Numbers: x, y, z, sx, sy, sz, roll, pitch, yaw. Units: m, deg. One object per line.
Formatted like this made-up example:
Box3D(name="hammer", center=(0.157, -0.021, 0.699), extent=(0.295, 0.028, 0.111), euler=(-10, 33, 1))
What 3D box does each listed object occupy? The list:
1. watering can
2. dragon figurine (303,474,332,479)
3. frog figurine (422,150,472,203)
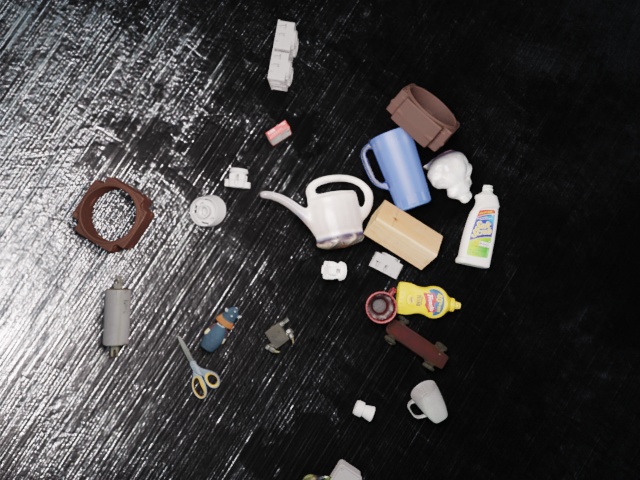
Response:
Box3D(name="watering can", center=(0.005, -0.078, 1.550), extent=(0.349, 0.225, 0.103), euler=(-10, -6, -16))
Box3D(name="dragon figurine", center=(0.020, 0.777, 1.443), extent=(0.409, 0.242, 0.123), euler=(-19, 4, 12))
Box3D(name="frog figurine", center=(0.404, -0.186, 1.560), extent=(0.138, 0.161, 0.120), euler=(-20, -16, -25))
